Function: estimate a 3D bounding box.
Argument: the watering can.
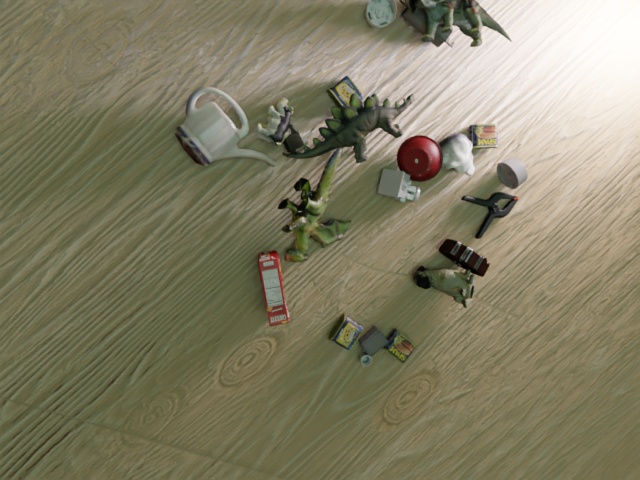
[{"bbox_3d":[-0.314,-0.319,1.657,0.225,0.344,0.105,-41,19,-6],"label":"watering can"}]

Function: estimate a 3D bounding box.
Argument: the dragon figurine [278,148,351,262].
[{"bbox_3d":[0.005,-0.087,1.726,0.239,0.409,0.124,38,6,-38],"label":"dragon figurine"}]

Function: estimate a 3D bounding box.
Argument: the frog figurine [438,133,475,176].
[{"bbox_3d":[0.477,-0.286,1.782,0.139,0.159,0.121,-38,-1,-22],"label":"frog figurine"}]
